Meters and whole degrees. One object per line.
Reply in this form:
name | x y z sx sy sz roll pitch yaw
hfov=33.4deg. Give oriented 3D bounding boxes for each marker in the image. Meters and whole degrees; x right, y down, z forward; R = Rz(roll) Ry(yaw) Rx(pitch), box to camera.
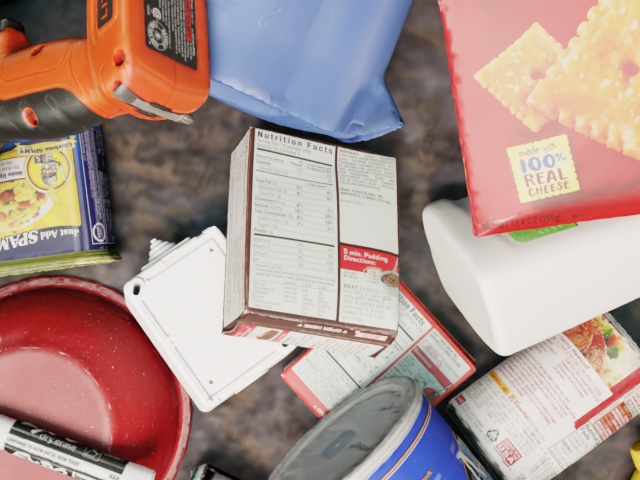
marker | -0.147 0.110 0.567 0.121 0.020 0.020 20 91 1

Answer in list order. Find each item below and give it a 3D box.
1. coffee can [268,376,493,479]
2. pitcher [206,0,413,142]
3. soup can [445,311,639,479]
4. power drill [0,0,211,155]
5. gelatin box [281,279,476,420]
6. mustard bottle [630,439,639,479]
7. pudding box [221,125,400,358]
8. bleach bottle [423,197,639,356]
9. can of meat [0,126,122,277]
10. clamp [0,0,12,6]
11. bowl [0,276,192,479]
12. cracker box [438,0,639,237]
coffee can | 0.052 0.156 0.552 0.103 0.103 0.140 -39 99 1
pitcher | -0.004 -0.184 0.552 0.149 0.145 0.243 21 95 -36
soup can | 0.129 0.089 0.593 0.102 0.068 0.068 -37 91 2
power drill | -0.142 -0.103 0.518 0.188 0.057 0.184 -15 74 33
gelatin box | 0.034 0.074 0.614 0.089 0.030 0.073 -42 89 1
mustard bottle | 0.216 0.183 0.599 0.096 0.058 0.191 -17 91 -1
pudding box | -0.004 0.001 0.575 0.090 0.039 0.113 10 61 -19
bleach bottle | 0.190 -0.024 0.584 0.250 0.103 0.068 -22 119 -5
can of meat | -0.169 -0.023 0.602 0.102 0.057 0.084 -7 89 1
clamp | -0.238 -0.191 0.608 0.210 0.036 0.164 2 93 1
bowl | -0.157 0.102 0.605 0.162 0.055 0.162 0 91 1
cracker box | 0.136 -0.117 0.485 0.164 0.072 0.214 -7 114 10
